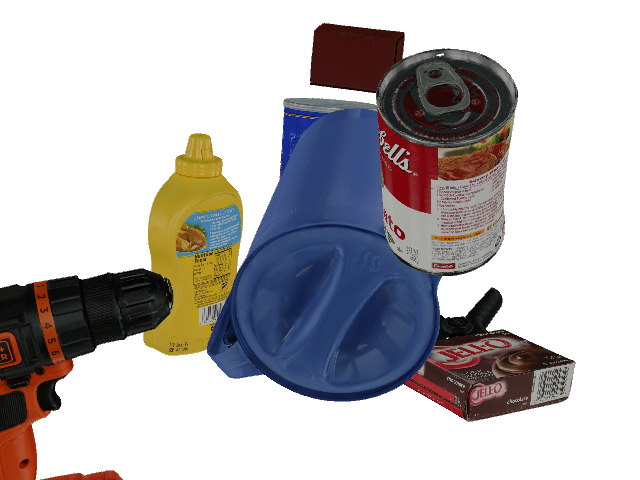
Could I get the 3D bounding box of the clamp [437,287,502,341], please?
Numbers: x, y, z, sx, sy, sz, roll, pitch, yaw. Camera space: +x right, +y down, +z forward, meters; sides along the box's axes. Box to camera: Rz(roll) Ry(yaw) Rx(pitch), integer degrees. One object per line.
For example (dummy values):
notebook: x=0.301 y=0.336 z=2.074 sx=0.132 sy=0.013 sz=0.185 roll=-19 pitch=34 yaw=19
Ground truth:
clamp: x=0.144 y=0.093 z=1.074 sx=0.120 sy=0.039 sz=0.171 roll=-8 pitch=32 yaw=-8

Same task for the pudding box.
pudding box: x=0.136 y=0.108 z=0.874 sx=0.113 sy=0.039 sz=0.090 roll=-3 pitch=16 yaw=-32

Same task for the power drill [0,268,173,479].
power drill: x=-0.174 y=0.113 z=0.695 sx=0.184 sy=0.188 sz=0.057 roll=-12 pitch=25 yaw=-8

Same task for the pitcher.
pitcher: x=0.010 y=0.000 z=0.773 sx=0.149 sy=0.145 sz=0.242 roll=9 pitch=28 yaw=1

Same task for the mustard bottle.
mustard bottle: x=-0.111 y=0.001 z=0.948 sx=0.058 sy=0.192 sz=0.096 roll=19 pitch=22 yaw=38

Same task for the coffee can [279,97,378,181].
coffee can: x=0.007 y=-0.079 z=1.149 sx=0.103 sy=0.140 sz=0.103 roll=4 pitch=12 yaw=-1

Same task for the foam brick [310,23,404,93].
foam brick: x=0.033 y=-0.164 z=0.965 sx=0.078 sy=0.051 sz=0.053 roll=9 pitch=19 yaw=9

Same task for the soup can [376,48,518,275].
soup can: x=0.065 y=-0.038 z=0.551 sx=0.068 sy=0.068 sz=0.102 roll=0 pitch=-40 yaw=6
